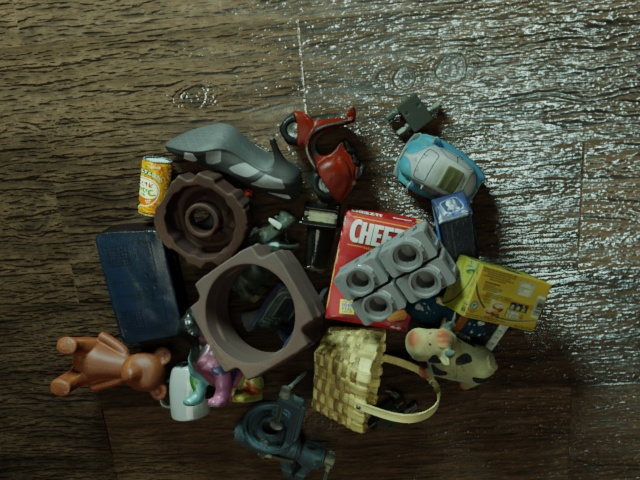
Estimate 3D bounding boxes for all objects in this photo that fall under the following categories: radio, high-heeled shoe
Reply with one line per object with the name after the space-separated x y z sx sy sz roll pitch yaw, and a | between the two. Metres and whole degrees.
-0.339 0.081 1.048 0.131 0.073 0.229 -7 107 4 | radio
-0.155 -0.133 0.995 0.249 0.086 0.145 5 138 18 | high-heeled shoe

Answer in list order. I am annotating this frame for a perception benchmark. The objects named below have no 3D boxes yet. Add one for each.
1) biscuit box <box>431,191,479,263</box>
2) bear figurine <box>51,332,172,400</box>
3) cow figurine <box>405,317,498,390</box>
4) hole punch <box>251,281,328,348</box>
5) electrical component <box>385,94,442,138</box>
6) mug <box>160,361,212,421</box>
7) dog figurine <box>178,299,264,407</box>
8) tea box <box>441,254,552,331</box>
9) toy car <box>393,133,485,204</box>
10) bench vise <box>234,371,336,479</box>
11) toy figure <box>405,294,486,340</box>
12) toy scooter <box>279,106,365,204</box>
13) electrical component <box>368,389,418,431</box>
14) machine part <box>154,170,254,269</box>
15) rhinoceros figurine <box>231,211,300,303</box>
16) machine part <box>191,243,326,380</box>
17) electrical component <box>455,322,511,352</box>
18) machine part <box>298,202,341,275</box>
0.247 0.008 0.962 0.063 0.059 0.202 -15 135 7 | biscuit box
-0.404 0.256 1.062 0.196 0.132 0.120 11 91 15 | bear figurine
0.235 0.206 0.963 0.195 0.085 0.127 22 144 -24 | cow figurine
-0.059 0.138 1.031 0.092 0.116 0.142 33 101 8 | hole punch
0.168 -0.229 0.963 0.094 0.021 0.063 -35 101 12 | electrical component
-0.282 0.306 1.112 0.110 0.081 0.107 -2 96 19 | mug
-0.195 0.214 1.064 0.109 0.191 0.219 -7 80 41 | dog figurine
0.311 0.094 0.945 0.169 0.068 0.098 17 98 -25 | tea box
0.216 -0.114 0.953 0.162 0.103 0.109 29 106 -4 | toy car
-0.064 0.387 1.088 0.224 0.129 0.240 23 126 16 | bench vise
0.235 0.136 0.986 0.154 0.064 0.058 20 70 -11 | toy figure
0.023 -0.163 0.963 0.135 0.075 0.183 -29 99 8 | toy scooter
0.145 0.356 1.123 0.078 0.045 0.102 33 110 -36 | electrical component
-0.207 -0.038 0.971 0.180 0.056 0.179 4 109 12 | machine part
-0.104 0.031 1.028 0.112 0.073 0.190 41 106 3 | rhinoceros figurine
-0.107 0.124 0.947 0.201 0.087 0.201 -34 82 17 | machine part
0.298 0.152 1.049 0.134 0.058 0.115 29 103 -6 | electrical component
-0.002 -0.003 1.028 0.084 0.039 0.138 3 104 -7 | machine part
